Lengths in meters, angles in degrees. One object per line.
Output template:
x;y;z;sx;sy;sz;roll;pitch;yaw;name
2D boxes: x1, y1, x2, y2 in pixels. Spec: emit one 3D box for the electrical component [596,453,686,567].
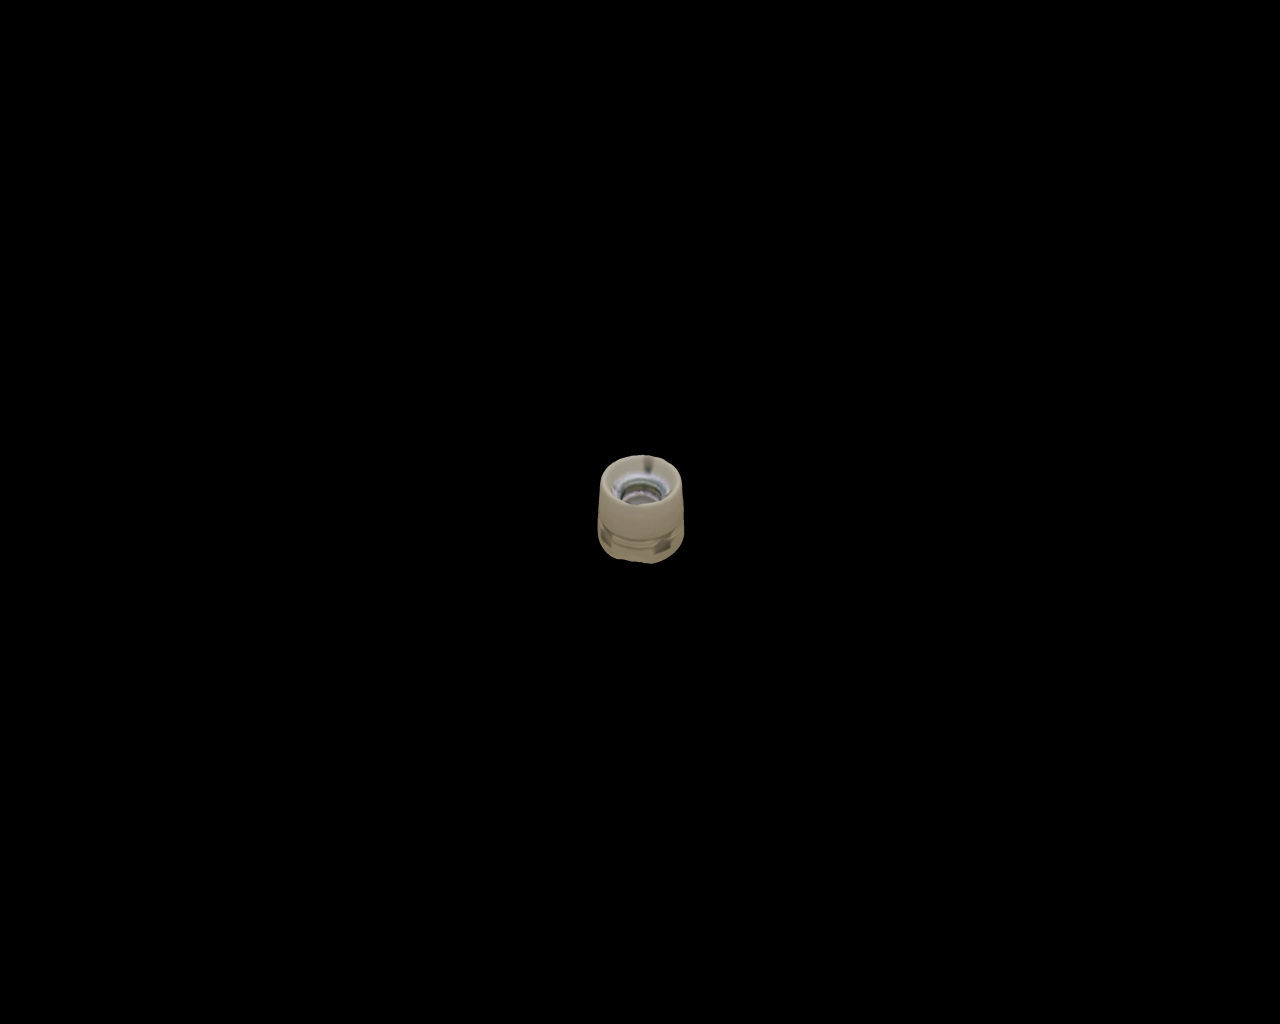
0.001;-0.003;0.650;0.055;0.047;0.055;0;43;0;electrical component
